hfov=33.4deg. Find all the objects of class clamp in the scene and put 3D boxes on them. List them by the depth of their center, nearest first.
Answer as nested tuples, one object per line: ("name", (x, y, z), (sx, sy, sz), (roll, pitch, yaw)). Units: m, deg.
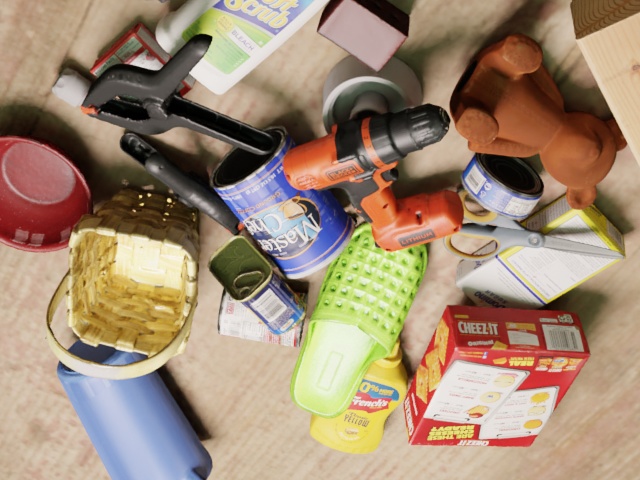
("clamp", (-0.162, -0.152, 1.098), (0.210, 0.036, 0.164), (7, 146, 22))
("clamp", (-0.154, -0.064, 1.208), (0.039, 0.120, 0.171), (-48, 129, 2))

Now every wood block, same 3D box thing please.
("wood block", (0.334, -0.153, 1.059), (0.091, 0.090, 0.206), (-22, 120, 23))

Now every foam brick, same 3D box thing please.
("foam brick", (0.044, -0.218, 1.076), (0.078, 0.053, 0.051), (31, 124, -15))

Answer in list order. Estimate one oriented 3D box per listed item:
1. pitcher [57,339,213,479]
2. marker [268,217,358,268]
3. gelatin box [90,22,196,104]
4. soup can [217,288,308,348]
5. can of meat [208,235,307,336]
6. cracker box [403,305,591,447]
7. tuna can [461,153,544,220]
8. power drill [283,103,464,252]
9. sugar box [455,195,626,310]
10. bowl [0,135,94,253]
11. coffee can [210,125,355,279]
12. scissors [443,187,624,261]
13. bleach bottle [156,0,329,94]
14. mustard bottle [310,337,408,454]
("pitcher", (-0.255, 0.236, 1.416), (0.149, 0.145, 0.243), (-19, 118, 7))
("marker", (-0.008, 0.002, 1.264), (0.121, 0.020, 0.020), (-26, 119, 24))
("gelatin box", (-0.190, -0.180, 1.153), (0.073, 0.030, 0.089), (-34, 115, 29))
("soup can", (-0.070, 0.091, 1.309), (0.102, 0.068, 0.068), (9, 127, 2))
("can of meat", (-0.071, 0.054, 1.220), (0.057, 0.102, 0.084), (-43, 130, -3))
("cracker box", (0.205, 0.167, 1.284), (0.164, 0.072, 0.214), (3, 140, -11))
("tuna can", (0.197, -0.062, 1.147), (0.086, 0.086, 0.034), (23, 123, -9))
("power drill", (0.080, -0.065, 1.125), (0.185, 0.057, 0.187), (-15, 143, 28))
("sugar box", (0.252, 0.024, 1.228), (0.176, 0.048, 0.093), (-34, 115, 32))
("bowl", (-0.335, -0.064, 1.242), (0.162, 0.055, 0.162), (4, 126, 5))
("coffee can", (-0.041, -0.041, 1.186), (0.103, 0.102, 0.140), (-25, 119, 24))
("scissors", (0.228, -0.019, 1.174), (0.202, 0.016, 0.096), (-5, 101, 30))
("bleach bottle", (-0.045, -0.257, 1.056), (0.251, 0.068, 0.102), (-38, 113, 27))
("mustard bottle", (0.060, 0.192, 1.370), (0.096, 0.058, 0.192), (18, 126, -8))
